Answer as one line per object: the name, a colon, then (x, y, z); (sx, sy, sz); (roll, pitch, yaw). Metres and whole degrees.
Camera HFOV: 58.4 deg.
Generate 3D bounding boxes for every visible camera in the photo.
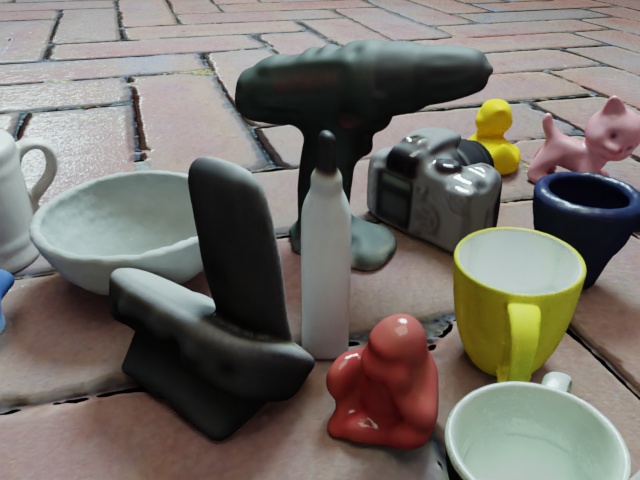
camera: (0.141, -0.069, 0.617); (0.137, 0.101, 0.142); (-24, 39, -36)

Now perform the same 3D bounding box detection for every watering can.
watering can: (-0.326, -0.063, 0.502); (0.100, 0.194, 0.173); (16, 34, 24)

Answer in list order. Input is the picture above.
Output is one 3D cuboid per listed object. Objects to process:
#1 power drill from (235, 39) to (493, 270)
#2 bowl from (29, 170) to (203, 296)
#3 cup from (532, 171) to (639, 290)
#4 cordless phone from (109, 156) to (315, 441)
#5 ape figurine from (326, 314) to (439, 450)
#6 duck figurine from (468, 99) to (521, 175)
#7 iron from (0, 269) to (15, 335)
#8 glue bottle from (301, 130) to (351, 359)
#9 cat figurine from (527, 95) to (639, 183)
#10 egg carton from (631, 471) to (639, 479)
power drill: (0.030, -0.082, 0.531); (0.229, 0.208, 0.076); (14, 33, 20)
bowl: (-0.161, 0.003, 0.513); (0.167, 0.075, 0.167); (1, 31, 0)
cup: (0.245, -0.002, 0.515); (0.117, 0.095, 0.092); (6, 31, 8)
cordless phone: (-0.078, 0.021, 0.377); (0.147, 0.185, 0.094); (20, 36, 28)
ape figurine: (0.045, 0.086, 0.364); (0.076, 0.092, 0.077); (-17, 35, -27)
duck figurine: (0.228, -0.140, 0.754); (0.077, 0.086, 0.104); (-1, 31, -3)
iron: (-0.309, 0.061, 0.346); (0.118, 0.141, 0.258); (4, 31, 5)
glue bottle: (0.004, 0.002, 0.425); (0.037, 0.173, 0.078); (-1, 31, -3)
cat figurine: (0.329, -0.122, 0.696); (0.127, 0.118, 0.067); (13, 33, 19)
egg carton: (0.232, 0.143, 0.296); (0.151, 0.069, 0.107); (-18, 36, -29)
